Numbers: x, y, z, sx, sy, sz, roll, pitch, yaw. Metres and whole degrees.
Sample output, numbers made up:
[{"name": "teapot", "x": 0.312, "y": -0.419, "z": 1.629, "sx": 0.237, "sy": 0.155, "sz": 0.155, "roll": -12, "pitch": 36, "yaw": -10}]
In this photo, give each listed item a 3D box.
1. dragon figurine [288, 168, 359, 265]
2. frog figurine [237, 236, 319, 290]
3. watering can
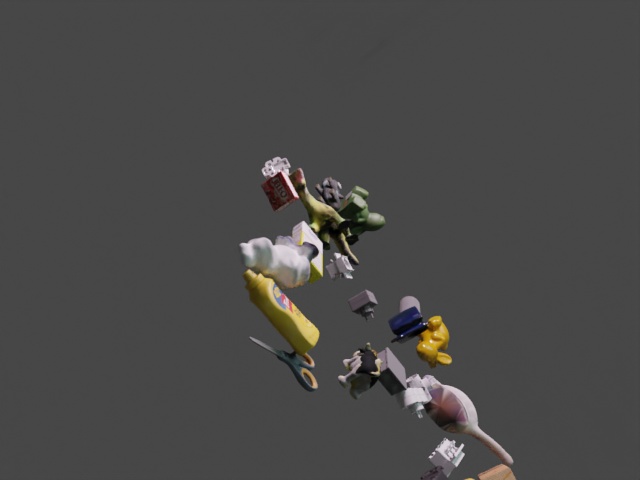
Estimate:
[{"name": "dragon figurine", "x": 0.005, "y": -0.080, "z": 1.593, "sx": 0.122, "sy": 0.247, "sz": 0.402, "roll": -31, "pitch": -34, "yaw": 2}, {"name": "frog figurine", "x": -0.098, "y": 0.052, "z": 1.073, "sx": 0.139, "sy": 0.120, "sz": 0.161, "roll": 36, "pitch": 30, "yaw": 27}, {"name": "watering can", "x": 0.434, "y": 0.543, "z": 1.562, "sx": 0.353, "sy": 0.103, "sz": 0.222, "roll": 45, "pitch": 9, "yaw": 31}]
